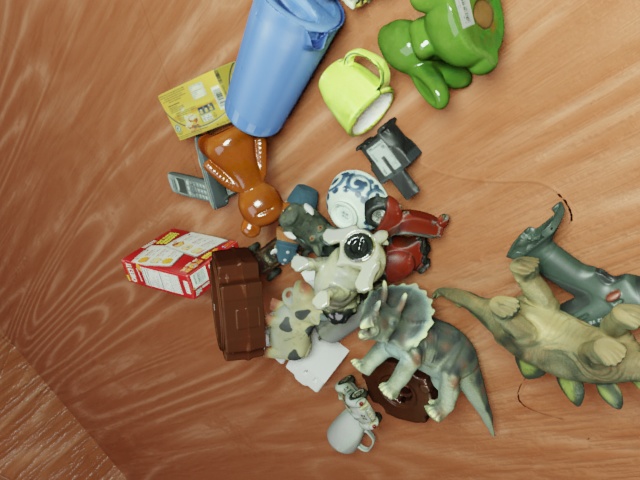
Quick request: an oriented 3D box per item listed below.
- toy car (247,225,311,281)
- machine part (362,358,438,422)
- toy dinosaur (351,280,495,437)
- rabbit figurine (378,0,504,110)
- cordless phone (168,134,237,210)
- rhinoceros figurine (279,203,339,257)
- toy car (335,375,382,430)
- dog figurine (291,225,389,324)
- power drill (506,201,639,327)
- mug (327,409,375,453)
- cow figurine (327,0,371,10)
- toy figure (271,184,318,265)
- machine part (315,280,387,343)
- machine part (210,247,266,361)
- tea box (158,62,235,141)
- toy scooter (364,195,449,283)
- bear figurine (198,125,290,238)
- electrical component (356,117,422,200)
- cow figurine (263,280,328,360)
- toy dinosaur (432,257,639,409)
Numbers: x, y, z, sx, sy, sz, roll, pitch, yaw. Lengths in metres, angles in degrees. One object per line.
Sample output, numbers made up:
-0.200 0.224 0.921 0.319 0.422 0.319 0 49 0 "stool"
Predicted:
-0.086 0.022 1.117 0.202 0.053 0.089 -32 94 46 "toy car"
0.170 0.299 1.113 0.180 0.056 0.179 21 131 26 "machine part"
0.204 0.206 0.963 0.404 0.131 0.192 28 96 -24 "toy dinosaur"
0.157 -0.266 0.720 0.170 0.121 0.159 5 131 56 "rabbit figurine"
-0.257 -0.148 1.108 0.184 0.089 0.146 13 126 35 "cordless phone"
-0.002 -0.003 0.954 0.190 0.073 0.112 37 -175 -38 "rhinoceros figurine"
0.078 0.347 1.153 0.073 0.056 0.202 60 172 -5 "toy car"
0.057 0.062 0.917 0.172 0.190 0.121 -24 67 10 "dog figurine"
0.391 0.042 0.765 0.207 0.086 0.232 38 138 -2 "power drill"
0.081 0.445 1.263 0.110 0.081 0.107 35 125 19 "mug"
0.075 -0.364 0.726 0.098 0.068 0.167 50 136 -11 "cow figurine"
-0.047 -0.027 1.020 0.064 0.058 0.154 24 107 11 "toy figure"
0.060 0.140 1.071 0.079 0.079 0.243 45 135 2 "machine part"
-0.169 0.125 1.078 0.202 0.087 0.200 -140 46 -70 "machine part"
-0.213 -0.257 1.006 0.170 0.068 0.098 -5 116 40 "tea box"
0.150 0.000 0.909 0.135 0.075 0.183 -2 131 11 "toy scooter"
-0.130 -0.114 0.978 0.195 0.120 0.132 62 178 -21 "bear figurine"
0.122 -0.126 0.862 0.119 0.048 0.075 49 136 -2 "electrical component"
-0.043 0.161 1.061 0.127 0.085 0.194 11 127 4 "cow figurine"
0.309 0.131 0.764 0.472 0.105 0.198 33 158 53 "toy dinosaur"
